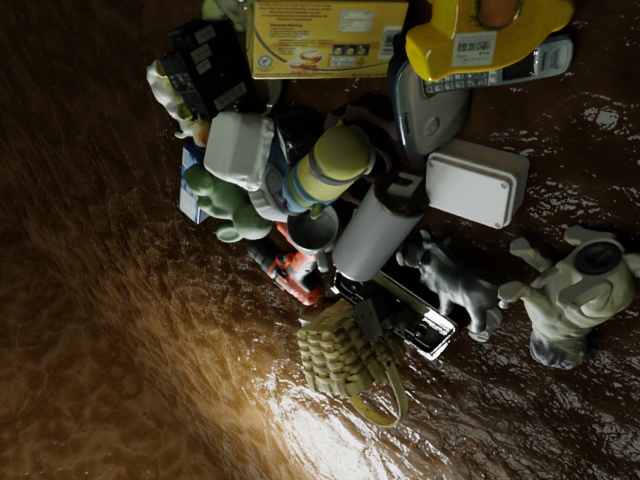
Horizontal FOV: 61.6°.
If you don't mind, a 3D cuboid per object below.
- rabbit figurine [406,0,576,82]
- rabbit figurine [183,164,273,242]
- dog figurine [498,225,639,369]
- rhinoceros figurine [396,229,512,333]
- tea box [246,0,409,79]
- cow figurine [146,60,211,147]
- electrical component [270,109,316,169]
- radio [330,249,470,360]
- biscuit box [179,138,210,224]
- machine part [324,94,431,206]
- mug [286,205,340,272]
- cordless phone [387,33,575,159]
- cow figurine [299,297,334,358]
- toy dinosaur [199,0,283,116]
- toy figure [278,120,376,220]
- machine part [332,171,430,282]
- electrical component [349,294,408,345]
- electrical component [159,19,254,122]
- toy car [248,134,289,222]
[{"bbox_3d":[0.147,-0.238,0.492,0.162,0.173,0.121,-13,126,1],"label":"rabbit figurine"},{"bbox_3d":[-0.160,-0.058,0.988,0.170,0.121,0.159,47,149,17],"label":"rabbit figurine"},{"bbox_3d":[0.332,0.087,0.666,0.172,0.121,0.190,0,138,50],"label":"dog figurine"},{"bbox_3d":[0.179,0.050,0.754,0.112,0.073,0.191,55,169,-33],"label":"rhinoceros figurine"},{"bbox_3d":[0.003,-0.241,0.610,0.098,0.170,0.068,103,160,-49],"label":"tea box"},{"bbox_3d":[-0.252,-0.241,0.965,0.098,0.068,0.167,5,124,51],"label":"cow figurine"},{"bbox_3d":[-0.040,-0.157,0.817,0.119,0.048,0.074,-112,11,-46],"label":"electrical component"},{"bbox_3d":[0.128,0.086,0.881,0.230,0.073,0.131,36,143,17],"label":"radio"},{"bbox_3d":[-0.238,-0.121,1.074,0.059,0.063,0.202,40,144,12],"label":"biscuit box"},{"bbox_3d":[0.081,-0.115,0.750,0.180,0.056,0.179,27,139,25],"label":"machine part"},{"bbox_3d":[-0.002,-0.003,0.855,0.107,0.081,0.109,62,-172,-78],"label":"mug"},{"bbox_3d":[0.172,-0.166,0.590,0.184,0.089,0.146,-2,145,15],"label":"cordless phone"},{"bbox_3d":[0.024,0.204,1.086,0.086,0.127,0.194,4,141,46],"label":"cow figurine"},{"bbox_3d":[-0.101,-0.345,0.681,0.199,0.105,0.470,27,146,38],"label":"toy dinosaur"},{"bbox_3d":[0.003,-0.085,0.728,0.082,0.089,0.180,46,137,-8],"label":"toy figure"},{"bbox_3d":[0.078,-0.014,0.736,0.079,0.079,0.243,41,142,9],"label":"machine part"},{"bbox_3d":[0.094,0.129,0.862,0.102,0.045,0.078,-46,60,53],"label":"electrical component"},{"bbox_3d":[-0.173,-0.264,0.820,0.058,0.115,0.134,6,128,38],"label":"electrical component"},{"bbox_3d":[-0.066,-0.087,0.893,0.109,0.103,0.161,-5,123,47],"label":"toy car"}]
